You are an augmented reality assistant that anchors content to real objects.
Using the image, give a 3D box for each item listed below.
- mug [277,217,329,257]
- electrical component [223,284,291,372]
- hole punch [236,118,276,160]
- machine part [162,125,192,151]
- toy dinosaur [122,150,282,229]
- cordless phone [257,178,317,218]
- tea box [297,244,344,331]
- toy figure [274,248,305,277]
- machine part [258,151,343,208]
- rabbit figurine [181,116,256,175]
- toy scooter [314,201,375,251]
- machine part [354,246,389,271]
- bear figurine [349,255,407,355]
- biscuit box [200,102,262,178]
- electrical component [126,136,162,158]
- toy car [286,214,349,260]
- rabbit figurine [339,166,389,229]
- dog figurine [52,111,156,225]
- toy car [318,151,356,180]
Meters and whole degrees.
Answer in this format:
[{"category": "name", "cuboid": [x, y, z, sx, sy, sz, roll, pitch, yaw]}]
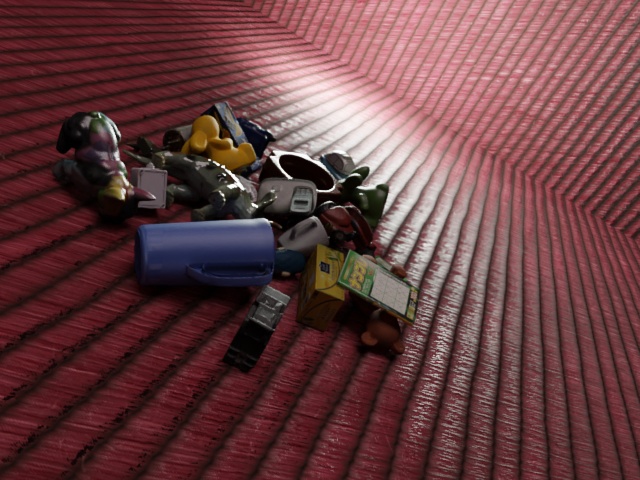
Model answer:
[{"category": "mug", "cuboid": [-0.043, -0.002, 1.231, 0.107, 0.109, 0.081, -28, 66, -15]}, {"category": "electrical component", "cuboid": [-0.106, 0.147, 0.941, 0.058, 0.114, 0.134, 31, 31, -3]}, {"category": "hole punch", "cuboid": [-0.211, -0.267, 1.507, 0.142, 0.115, 0.092, 29, 37, -1]}, {"category": "machine part", "cuboid": [-0.335, -0.267, 1.427, 0.079, 0.079, 0.243, 35, 29, 9]}, {"category": "toy dinosaur", "cuboid": [-0.250, -0.122, 1.223, 0.405, 0.131, 0.192, 40, 28, 20]}, {"category": "cordless phone", "cuboid": [-0.083, -0.086, 1.292, 0.147, 0.088, 0.184, 4, 20, 0]}, {"category": "tea box", "cuboid": [0.002, 0.097, 1.136, 0.068, 0.098, 0.170, 24, 31, -12]}, {"category": "toy figure", "cuboid": [-0.107, 0.048, 1.157, 0.154, 0.057, 0.064, 4, 33, -30]}, {"category": "machine part", "cuboid": [-0.054, -0.155, 1.495, 0.201, 0.087, 0.202, -2, 44, -43]}, {"category": "rabbit figurine", "cuboid": [-0.273, -0.228, 1.349, 0.162, 0.122, 0.173, -26, 89, -42]}, {"category": "toy scooter", "cuboid": [0.071, -0.028, 1.329, 0.184, 0.075, 0.135, 0, 50, -53]}, {"category": "machine part", "cuboid": [0.124, 0.057, 1.342, 0.084, 0.039, 0.139, 9, 33, -14]}, {"category": "bear figurine", "cuboid": [0.132, 0.141, 1.156, 0.120, 0.131, 0.196, 18, 25, -17]}, {"category": "biscuit box", "cuboid": [-0.235, -0.263, 1.436, 0.202, 0.063, 0.059, 60, 31, -7]}, {"category": "electrical component", "cuboid": [-0.418, -0.211, 1.301, 0.102, 0.045, 0.078, 49, 6, 26]}, {"category": "toy car", "cuboid": [-0.003, -0.004, 1.339, 0.089, 0.053, 0.202, -13, 51, -47]}, {"category": "rabbit figurine", "cuboid": [0.106, -0.128, 1.557, 0.170, 0.159, 0.121, 18, 37, 10]}, {"category": "dog figurine", "cuboid": [-0.417, -0.140, 1.059, 0.219, 0.191, 0.108, 28, 18, 30]}, {"category": "toy car", "cuboid": [0.057, -0.226, 1.691, 0.109, 0.102, 0.162, -1, 39, -42]}]
